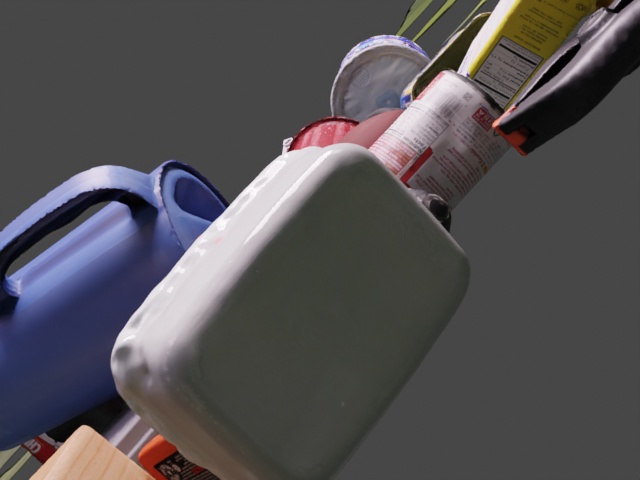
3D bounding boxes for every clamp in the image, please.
[{"bbox_3d":[0.167,-0.112,0.586,0.171,0.039,0.120,-49,2,13],"label":"clamp"}]

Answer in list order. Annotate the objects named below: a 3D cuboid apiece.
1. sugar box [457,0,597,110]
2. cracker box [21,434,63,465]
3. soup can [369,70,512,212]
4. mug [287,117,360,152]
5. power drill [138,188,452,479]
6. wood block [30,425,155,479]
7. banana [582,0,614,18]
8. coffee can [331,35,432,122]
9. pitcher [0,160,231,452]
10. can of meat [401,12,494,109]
[{"bbox_3d":[0.139,-0.145,0.711,0.093,0.048,0.176,-62,0,-29],"label":"sugar box"},{"bbox_3d":[-0.213,0.112,1.017,0.214,0.164,0.072,-44,6,17],"label":"cracker box"},{"bbox_3d":[0.069,-0.051,0.687,0.102,0.068,0.068,-47,8,-4],"label":"soup can"},{"bbox_3d":[0.024,-0.049,0.895,0.117,0.093,0.081,-8,23,9],"label":"mug"},{"bbox_3d":[-0.012,0.062,0.612,0.187,0.057,0.185,-50,5,-40],"label":"power drill"},{"bbox_3d":[-0.141,0.193,0.526,0.091,0.090,0.206,-45,8,18],"label":"wood block"},{"bbox_3d":[0.194,-0.168,0.737,0.198,0.037,0.069,-110,45,-82],"label":"banana"},{"bbox_3d":[0.064,-0.138,1.007,0.103,0.103,0.140,-45,8,12],"label":"coffee can"},{"bbox_3d":[-0.171,0.050,0.775,0.243,0.149,0.145,-31,0,15],"label":"pitcher"},{"bbox_3d":[0.116,-0.134,0.888,0.102,0.057,0.084,-47,6,-1],"label":"can of meat"}]
